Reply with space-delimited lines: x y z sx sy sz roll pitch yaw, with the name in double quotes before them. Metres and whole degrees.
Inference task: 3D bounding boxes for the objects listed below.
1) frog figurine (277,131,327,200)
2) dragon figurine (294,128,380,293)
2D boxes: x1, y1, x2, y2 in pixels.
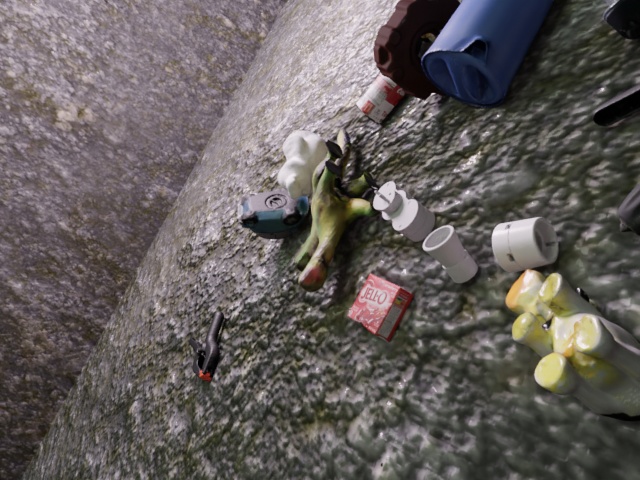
"frog figurine" -0.033 -0.161 1.108 0.122 0.136 0.162 -19 18 15
"dragon figurine" 0.003 -0.050 0.984 0.239 0.121 0.419 -56 14 26
